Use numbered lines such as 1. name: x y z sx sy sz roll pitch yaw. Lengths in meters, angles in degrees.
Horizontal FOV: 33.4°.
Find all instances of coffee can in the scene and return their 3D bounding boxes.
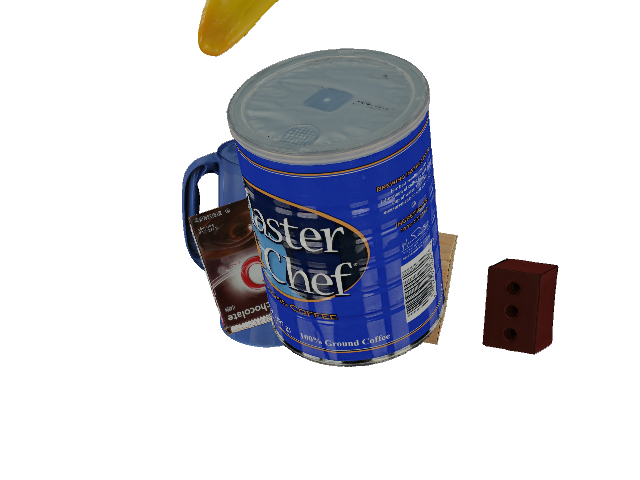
1. coffee can: 0.012 -0.017 0.576 0.103 0.140 0.103 -6 37 5

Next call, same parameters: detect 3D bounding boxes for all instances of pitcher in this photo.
1. pitcher: -0.074 0.002 1.293 0.149 0.243 0.144 17 25 28

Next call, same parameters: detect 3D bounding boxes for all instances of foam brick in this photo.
1. foam brick: 0.186 0.060 0.992 0.053 0.078 0.051 8 14 29

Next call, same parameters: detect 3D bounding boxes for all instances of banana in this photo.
1. banana: -0.006 -0.175 0.696 0.197 0.069 0.037 -24 -9 -32

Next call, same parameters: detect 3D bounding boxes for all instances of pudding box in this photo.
1. pudding box: -0.031 0.010 0.795 0.113 0.090 0.039 -19 -16 -4

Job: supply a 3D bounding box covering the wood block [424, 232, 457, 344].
1. wood block: 0.028 0.033 1.092 0.206 0.091 0.090 10 22 9
